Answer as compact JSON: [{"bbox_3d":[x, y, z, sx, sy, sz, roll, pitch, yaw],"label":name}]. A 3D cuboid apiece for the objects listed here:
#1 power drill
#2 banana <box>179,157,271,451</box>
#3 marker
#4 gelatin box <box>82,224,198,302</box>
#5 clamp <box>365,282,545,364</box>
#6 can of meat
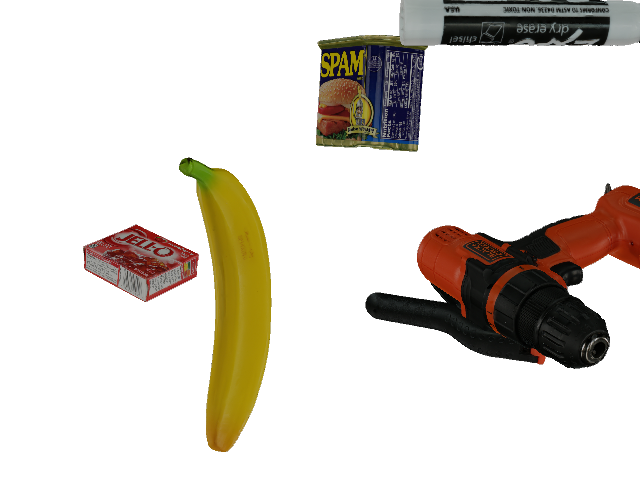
[{"bbox_3d":[0.188,0.020,0.760,0.187,0.057,0.185,-14,28,-25],"label":"power drill"},{"bbox_3d":[-0.060,0.036,0.691,0.037,0.198,0.069,9,21,41],"label":"banana"},{"bbox_3d":[0.092,-0.085,0.415,0.121,0.020,0.020,0,0,-1],"label":"marker"},{"bbox_3d":[-0.177,0.020,1.049,0.089,0.030,0.073,24,32,29],"label":"gelatin box"},{"bbox_3d":[0.142,0.067,1.009,0.172,0.039,0.120,21,34,26],"label":"clamp"},{"bbox_3d":[0.037,-0.113,0.831,0.057,0.084,0.102,0,6,-28],"label":"can of meat"}]
